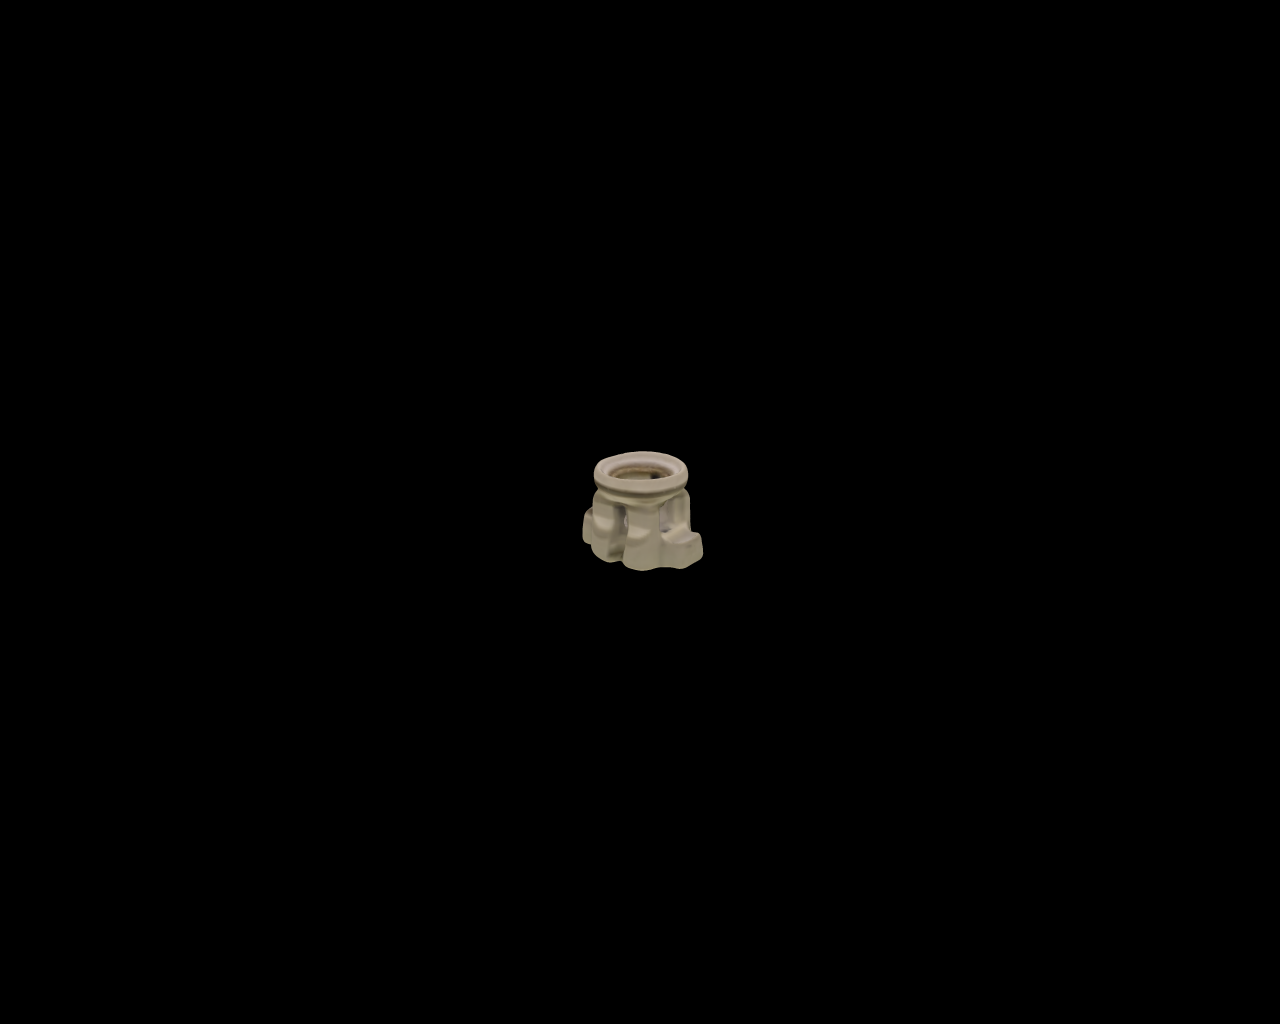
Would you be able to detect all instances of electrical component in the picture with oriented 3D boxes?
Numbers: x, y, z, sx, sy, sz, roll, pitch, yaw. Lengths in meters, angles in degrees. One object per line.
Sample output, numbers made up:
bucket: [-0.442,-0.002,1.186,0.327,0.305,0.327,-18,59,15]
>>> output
electrical component: [0.001,-0.003,0.650,0.078,0.056,0.058,16,27,34]
